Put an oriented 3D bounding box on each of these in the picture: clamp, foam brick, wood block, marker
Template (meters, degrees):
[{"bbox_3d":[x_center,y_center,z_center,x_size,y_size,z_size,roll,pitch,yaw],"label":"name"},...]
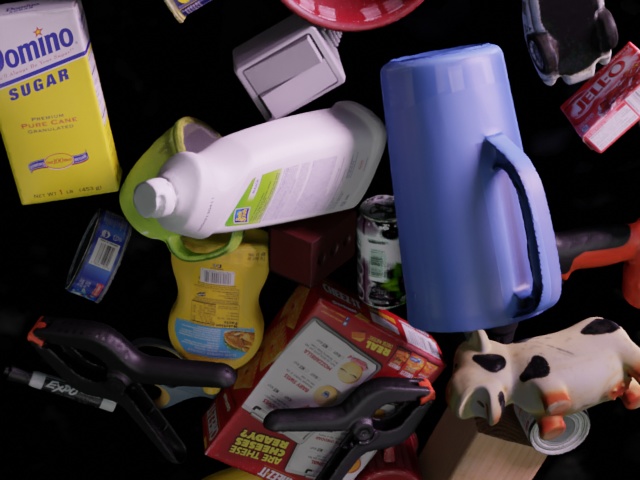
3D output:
[{"bbox_3d":[-0.191,0.132,1.073,0.210,0.036,0.165,34,129,-8],"label":"clamp"},{"bbox_3d":[-0.007,0.001,1.014,0.051,0.078,0.053,21,127,28],"label":"foam brick"},{"bbox_3d":[0.161,0.272,1.193,0.090,0.091,0.206,17,117,-16],"label":"wood block"},{"bbox_3d":[0.039,0.196,1.073,0.171,0.039,0.120,-19,123,-1],"label":"clamp"},{"bbox_3d":[-0.272,0.154,1.117,0.121,0.020,0.020,21,116,-18],"label":"marker"}]

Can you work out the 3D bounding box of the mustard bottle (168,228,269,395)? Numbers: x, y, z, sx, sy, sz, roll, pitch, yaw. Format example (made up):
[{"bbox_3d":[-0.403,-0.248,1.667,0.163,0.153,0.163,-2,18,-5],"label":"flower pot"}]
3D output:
[{"bbox_3d":[-0.102,0.074,1.065,0.096,0.058,0.192,7,120,-1],"label":"mustard bottle"}]

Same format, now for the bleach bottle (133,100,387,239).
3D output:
[{"bbox_3d":[-0.051,-0.058,0.904,0.250,0.068,0.103,-14,134,-48],"label":"bleach bottle"}]

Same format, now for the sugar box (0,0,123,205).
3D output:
[{"bbox_3d":[-0.239,-0.122,0.942,0.093,0.048,0.176,-9,122,-1],"label":"sugar box"}]

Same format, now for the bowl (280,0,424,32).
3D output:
[{"bbox_3d":[0.026,-0.258,0.885,0.162,0.055,0.162,-3,121,-5],"label":"bowl"}]

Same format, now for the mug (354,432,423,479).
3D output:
[{"bbox_3d":[0.071,0.247,1.173,0.093,0.081,0.117,1,120,-7],"label":"mug"}]

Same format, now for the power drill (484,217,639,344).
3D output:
[{"bbox_3d":[0.254,0.038,1.084,0.187,0.057,0.184,-2,128,-6],"label":"power drill"}]

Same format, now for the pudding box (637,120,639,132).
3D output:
[{"bbox_3d":[0.332,-0.087,1.001,0.039,0.090,0.113,-23,120,5],"label":"pudding box"}]

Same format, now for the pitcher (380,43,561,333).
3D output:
[{"bbox_3d":[0.131,-0.046,0.940,0.149,0.144,0.243,-7,101,18],"label":"pitcher"}]

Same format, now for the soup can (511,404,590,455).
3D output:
[{"bbox_3d":[0.237,0.169,1.132,0.068,0.102,0.068,-5,122,-8],"label":"soup can"}]

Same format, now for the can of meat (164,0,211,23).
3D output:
[{"bbox_3d":[-0.107,-0.245,0.879,0.084,0.057,0.102,-29,120,7],"label":"can of meat"}]

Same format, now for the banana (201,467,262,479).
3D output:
[{"bbox_3d":[-0.140,0.312,1.217,0.069,0.037,0.198,25,117,-36],"label":"banana"}]

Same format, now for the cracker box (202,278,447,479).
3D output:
[{"bbox_3d":[0.001,0.157,1.111,0.164,0.072,0.214,28,110,-22],"label":"cracker box"}]

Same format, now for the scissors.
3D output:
[{"bbox_3d":[-0.128,0.171,1.144,0.201,0.016,0.096,34,109,-22],"label":"scissors"}]

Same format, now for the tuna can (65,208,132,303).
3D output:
[{"bbox_3d":[-0.208,0.014,1.003,0.033,0.086,0.086,23,115,-17],"label":"tuna can"}]

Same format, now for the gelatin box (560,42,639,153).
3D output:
[{"bbox_3d":[0.269,-0.131,0.978,0.030,0.073,0.089,38,111,-23],"label":"gelatin box"}]
